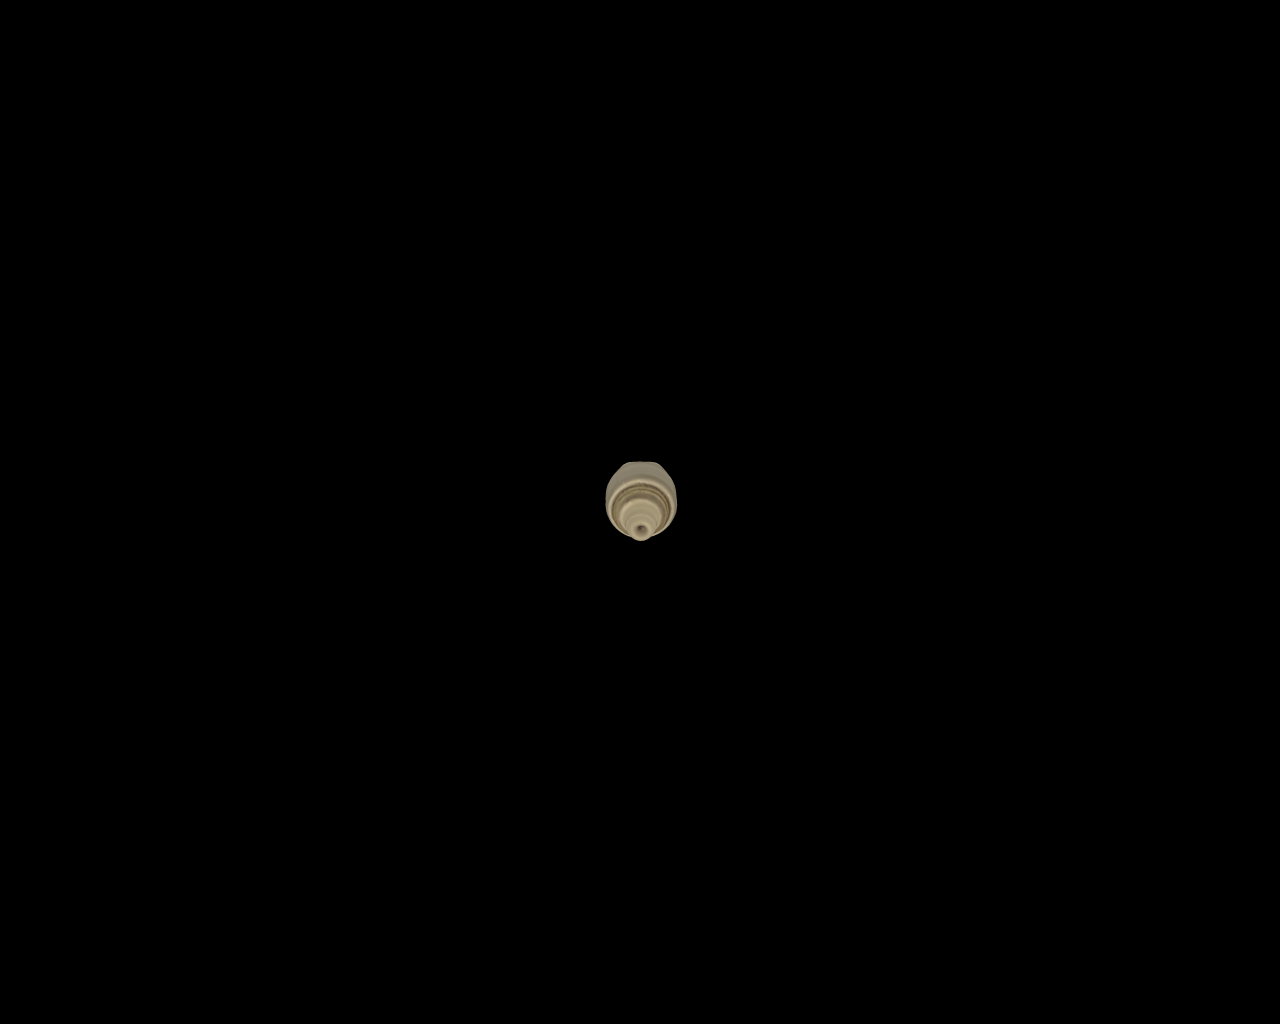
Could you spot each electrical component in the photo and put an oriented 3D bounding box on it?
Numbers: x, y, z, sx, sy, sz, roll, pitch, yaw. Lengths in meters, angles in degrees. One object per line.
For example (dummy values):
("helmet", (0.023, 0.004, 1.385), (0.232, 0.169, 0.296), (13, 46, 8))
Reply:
("electrical component", (0.001, -0.003, 0.650), (0.043, 0.043, 0.062), (0, 27, 0))
